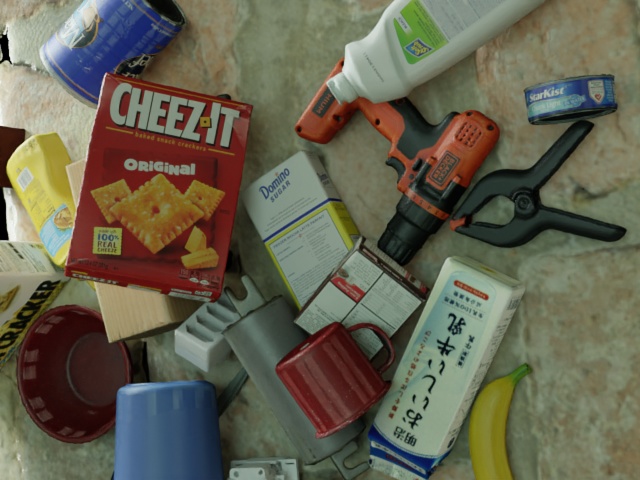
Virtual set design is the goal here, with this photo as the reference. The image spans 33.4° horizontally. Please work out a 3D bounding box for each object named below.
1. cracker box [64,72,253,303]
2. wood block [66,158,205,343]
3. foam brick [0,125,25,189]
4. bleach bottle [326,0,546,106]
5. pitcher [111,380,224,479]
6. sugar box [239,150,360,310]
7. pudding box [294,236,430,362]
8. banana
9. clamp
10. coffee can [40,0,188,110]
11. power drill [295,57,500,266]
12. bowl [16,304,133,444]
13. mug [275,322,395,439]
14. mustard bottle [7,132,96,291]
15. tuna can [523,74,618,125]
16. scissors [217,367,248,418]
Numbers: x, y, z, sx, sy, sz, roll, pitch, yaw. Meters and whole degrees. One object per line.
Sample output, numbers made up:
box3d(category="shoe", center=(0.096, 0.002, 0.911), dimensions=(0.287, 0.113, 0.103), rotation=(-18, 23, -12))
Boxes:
box3d(category="cracker box", center=(-0.168, -0.054, 1.127), dimensions=(0.164, 0.072, 0.213), rotation=(11, 76, -12))
box3d(category="wood block", center=(-0.205, 0.003, 1.209), dimensions=(0.091, 0.090, 0.206), rotation=(-18, 83, 23))
box3d(category="foam brick", center=(-0.402, -0.103, 1.317), dimensions=(0.053, 0.051, 0.078), rotation=(7, 92, 21))
box3d(category="bleach bottle", center=(0.113, -0.221, 1.055), dimensions=(0.251, 0.068, 0.102), rotation=(-34, 77, 5))
box3d(category="pitcher", center=(-0.170, 0.277, 1.157), dimensions=(0.149, 0.145, 0.243), rotation=(-3, 83, -1))
box3d(category="sugar box", center=(-0.007, 0.001, 1.147), dimensions=(0.093, 0.048, 0.176), rotation=(-31, 76, 20))
box3d(category="pudding box", center=(0.042, 0.067, 1.082), dimensions=(0.090, 0.039, 0.114), rotation=(38, 114, -2))
box3d(category="banana", center=(0.185, 0.225, 1.066), dimensions=(0.070, 0.037, 0.198), rotation=(-7, 87, 24))
box3d(category="clamp", center=(0.209, -0.049, 1.057), dimensions=(0.172, 0.039, 0.120), rotation=(-8, 85, 23))
box3d(category="coffee can", center=(-0.235, -0.232, 1.217), dimensions=(0.140, 0.102, 0.103), rotation=(-43, 74, 17))
box3d(category="power drill", center=(0.067, -0.088, 1.111), dimensions=(0.188, 0.057, 0.184), rotation=(38, 100, 16))
box3d(category="bowl", center=(-0.277, 0.155, 1.257), dimensions=(0.162, 0.055, 0.162), rotation=(0, 90, 23))
box3d(category="mug", center=(0.019, 0.127, 1.046), dimensions=(0.117, 0.093, 0.081), rotation=(-36, 92, -7))
box3d(category="mustard bottle", center=(-0.302, -0.026, 1.264), dimensions=(0.096, 0.058, 0.192), rotation=(-40, 74, 42))
box3d(category="tuna can", center=(0.240, -0.134, 1.020), dimensions=(0.086, 0.086, 0.034), rotation=(-8, 89, 23))
box3d(category="scissors", center=(-0.153, 0.214, 1.225), dimensions=(0.096, 0.016, 0.202), rotation=(26, 99, 21))
